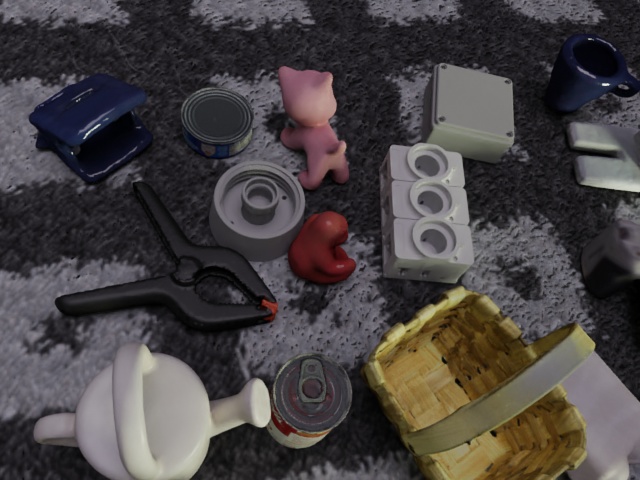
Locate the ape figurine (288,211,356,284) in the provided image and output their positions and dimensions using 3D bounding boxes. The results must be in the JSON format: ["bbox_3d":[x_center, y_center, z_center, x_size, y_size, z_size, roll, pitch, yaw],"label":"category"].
[{"bbox_3d":[0.006,0.002,0.610,0.076,0.092,0.077,-7,65,-14],"label":"ape figurine"}]

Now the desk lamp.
[{"bbox_3d":[0.460,-0.150,0.712,0.203,0.213,0.118,4,62,-9],"label":"desk lamp"}]

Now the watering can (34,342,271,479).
[{"bbox_3d":[-0.130,0.138,0.454,0.173,0.194,0.101,-24,70,-21],"label":"watering can"}]

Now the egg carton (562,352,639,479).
[{"bbox_3d":[0.263,0.176,0.586,0.107,0.069,0.150,-32,73,-24],"label":"egg carton"}]

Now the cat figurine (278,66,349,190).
[{"bbox_3d":[-0.004,-0.140,0.666,0.067,0.117,0.127,-20,69,-20],"label":"cat figurine"}]

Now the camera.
[{"bbox_3d":[0.395,0.054,0.658,0.143,0.101,0.137,12,62,-5],"label":"camera"}]

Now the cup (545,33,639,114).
[{"bbox_3d":[0.369,-0.215,0.794,0.117,0.095,0.092,31,62,5],"label":"cup"}]

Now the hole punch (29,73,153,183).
[{"bbox_3d":[-0.254,-0.135,0.628,0.101,0.091,0.109,40,63,10],"label":"hole punch"}]
